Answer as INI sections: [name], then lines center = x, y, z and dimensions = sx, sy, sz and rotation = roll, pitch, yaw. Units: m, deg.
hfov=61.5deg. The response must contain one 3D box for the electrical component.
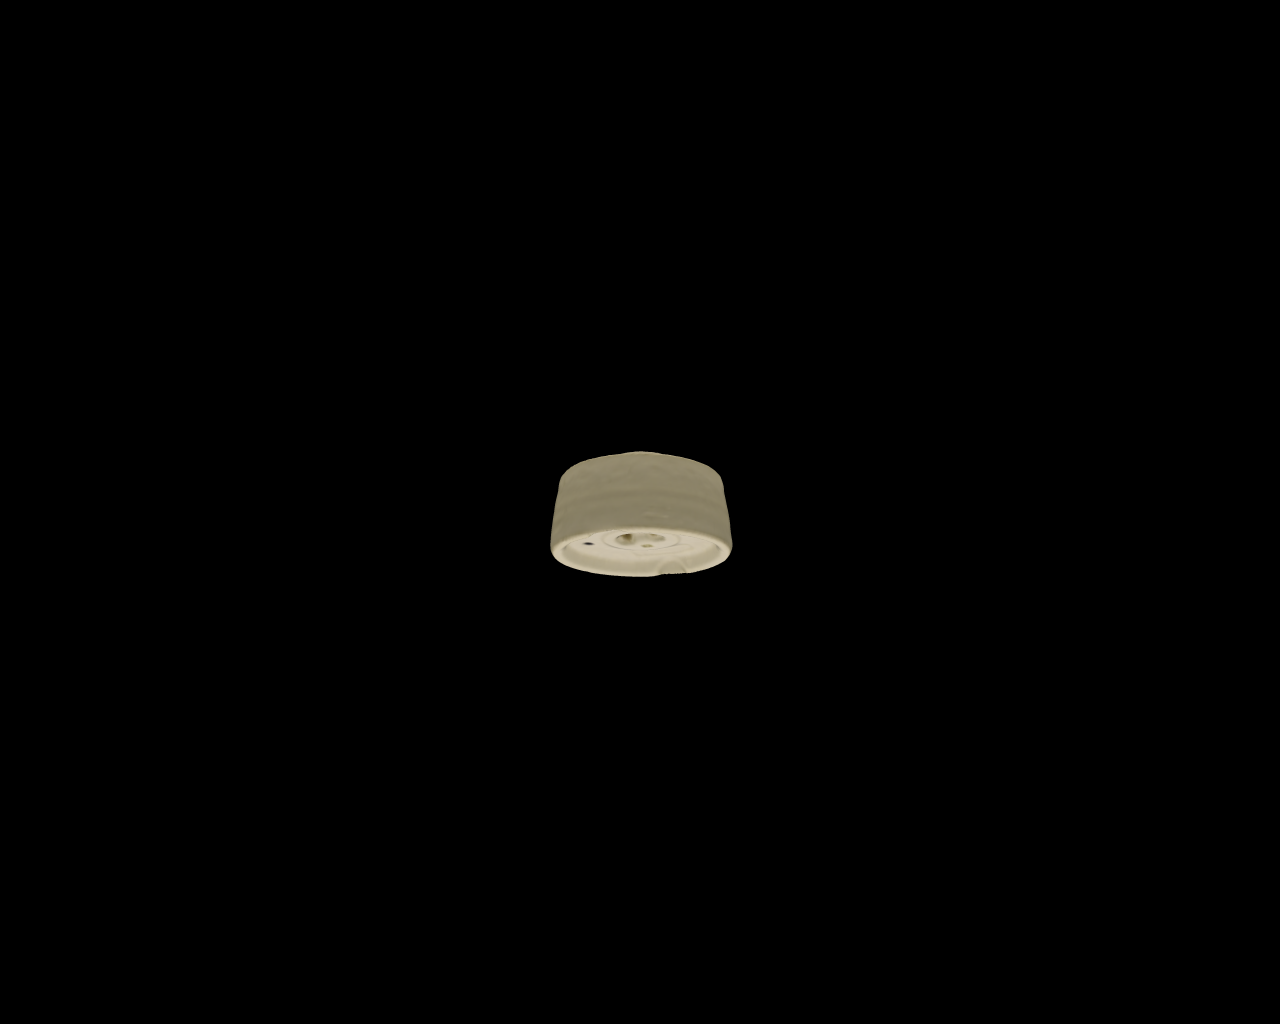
[electrical component]
center = 0.001, -0.003, 0.650
dimensions = 0.108, 0.060, 0.108
rotation = 0, -18, 0
